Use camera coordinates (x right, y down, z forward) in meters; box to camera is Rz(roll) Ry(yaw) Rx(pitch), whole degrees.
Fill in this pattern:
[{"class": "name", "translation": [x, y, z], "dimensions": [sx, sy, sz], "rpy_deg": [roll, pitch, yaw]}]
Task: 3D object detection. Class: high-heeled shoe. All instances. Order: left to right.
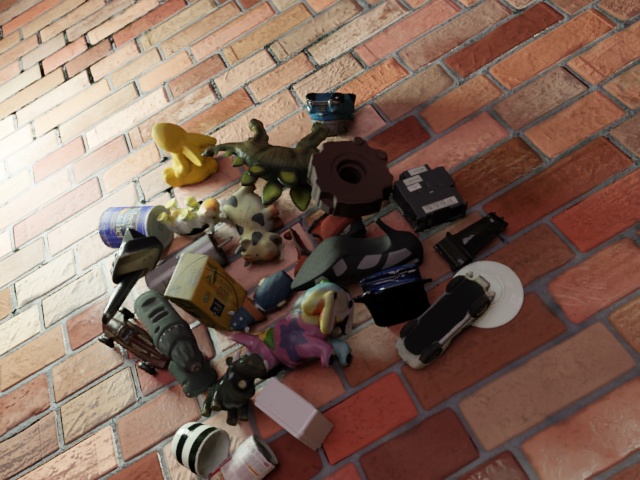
[{"class": "high-heeled shoe", "translation": [0.075, 0.053, 1.038], "dimensions": [0.249, 0.145, 0.086], "rpy_deg": [-35, 34, 17]}]

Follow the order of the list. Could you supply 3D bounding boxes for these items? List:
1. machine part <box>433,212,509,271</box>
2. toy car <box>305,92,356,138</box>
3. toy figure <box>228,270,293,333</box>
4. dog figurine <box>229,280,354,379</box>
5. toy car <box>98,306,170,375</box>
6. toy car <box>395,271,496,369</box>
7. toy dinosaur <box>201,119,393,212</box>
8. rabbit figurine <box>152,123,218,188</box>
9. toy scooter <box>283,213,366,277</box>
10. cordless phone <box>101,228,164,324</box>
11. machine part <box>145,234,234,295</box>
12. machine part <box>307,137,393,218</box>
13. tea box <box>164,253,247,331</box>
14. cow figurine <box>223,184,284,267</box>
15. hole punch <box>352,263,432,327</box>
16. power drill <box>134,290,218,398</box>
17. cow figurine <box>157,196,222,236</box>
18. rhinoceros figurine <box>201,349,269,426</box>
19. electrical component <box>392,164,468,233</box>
[{"class": "machine part", "translation": [0.289, -0.004, 1.020], "dimensions": [0.139, 0.039, 0.084], "rpy_deg": [-33, 50, 1]}, {"class": "toy car", "translation": [0.024, -0.290, 1.245], "dimensions": [0.109, 0.162, 0.102], "rpy_deg": [2, 106, 13]}, {"class": "toy figure", "translation": [-0.117, 0.128, 1.086], "dimensions": [0.154, 0.057, 0.064], "rpy_deg": [-43, 49, -1]}, {"class": "dog figurine", "translation": [-0.057, 0.167, 1.000], "dimensions": [0.219, 0.108, 0.191], "rpy_deg": [1, 87, 26]}, {"class": "toy car", "translation": [-0.394, 0.212, 1.145], "dimensions": [0.202, 0.053, 0.089], "rpy_deg": [22, 67, 31]}, {"class": "toy car", "translation": [0.218, 0.140, 0.942], "dimensions": [0.202, 0.056, 0.074], "rpy_deg": [-44, 56, 3]}, {"class": "toy dinosaur", "translation": [-0.040, -0.158, 1.177], "dimensions": [0.472, 0.105, 0.198], "rpy_deg": [7, 53, 8]}, {"class": "rabbit figurine", "translation": [-0.333, -0.212, 1.299], "dimensions": [0.163, 0.173, 0.122], "rpy_deg": [9, 61, 30]}, {"class": "toy scooter", "translation": [-0.002, -0.003, 1.109], "dimensions": [0.184, 0.075, 0.135], "rpy_deg": [-45, 57, -3]}, {"class": "cordless phone", "translation": [-0.419, 0.081, 1.153], "dimensions": [0.089, 0.146, 0.184], "rpy_deg": [27, 49, -12]}, {"class": "machine part", "translation": [-0.293, 0.062, 1.178], "dimensions": [0.243, 0.079, 0.079], "rpy_deg": [-33, 55, -1]}, {"class": "machine part", "translation": [0.061, -0.127, 1.083], "dimensions": [0.179, 0.056, 0.179], "rpy_deg": [3, 60, -6]}, {"class": "tea box", "translation": [-0.222, 0.106, 1.069], "dimensions": [0.068, 0.169, 0.098], "rpy_deg": [6, 65, 23]}, {"class": "cow figurine", "translation": [-0.147, -0.028, 1.173], "dimensions": [0.127, 0.085, 0.195], "rpy_deg": [-35, 57, -9]}, {"class": "hole punch", "translation": [0.135, 0.085, 0.984], "dimensions": [0.142, 0.115, 0.092], "rpy_deg": [-15, 49, 12]}, {"class": "power drill", "translation": [-0.259, 0.209, 0.995], "dimensions": [0.086, 0.207, 0.232], "rpy_deg": [-38, 52, -17]}, {"class": "cow figurine", "translation": [-0.277, -0.046, 1.211], "dimensions": [0.168, 0.098, 0.068], "rpy_deg": [-3, 53, 34]}, {"class": "rhinoceros figurine", "translation": [-0.149, 0.262, 0.961], "dimensions": [0.073, 0.190, 0.112], "rpy_deg": [25, 50, -13]}, {"class": "electrical component", "translation": [0.212, -0.089, 1.071], "dimensions": [0.115, 0.058, 0.134], "rpy_deg": [-16, 55, -11]}]
